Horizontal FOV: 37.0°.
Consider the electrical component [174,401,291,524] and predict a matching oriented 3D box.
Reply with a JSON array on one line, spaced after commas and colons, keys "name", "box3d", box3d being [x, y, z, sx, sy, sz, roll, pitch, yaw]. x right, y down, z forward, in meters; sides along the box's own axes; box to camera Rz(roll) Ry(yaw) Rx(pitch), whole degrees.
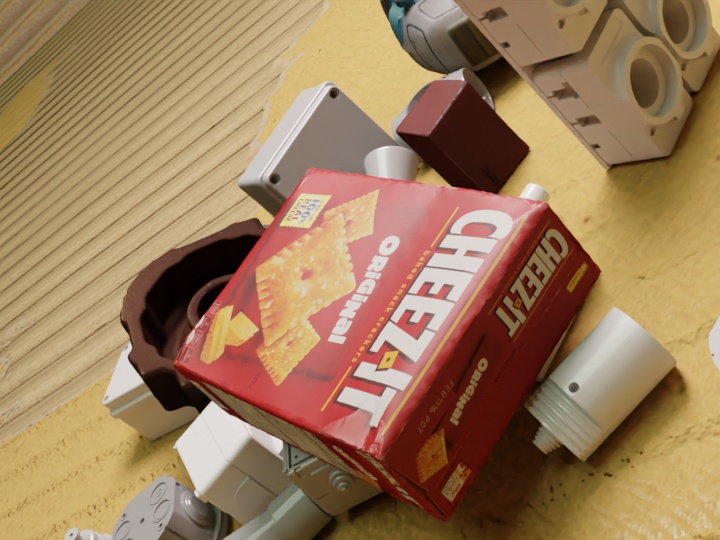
[{"name": "electrical component", "box3d": [-0.084, 0.130, 0.759, 0.061, 0.062, 0.096, -49, 27, -1]}]

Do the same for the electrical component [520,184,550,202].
[{"name": "electrical component", "box3d": [0.103, -0.028, 0.710, 0.062, 0.043, 0.043, -56, 28, -17]}]

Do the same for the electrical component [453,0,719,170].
[{"name": "electrical component", "box3d": [0.143, -0.165, 0.671, 0.060, 0.186, 0.105, -4, 51, 54]}]

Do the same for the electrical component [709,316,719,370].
[{"name": "electrical component", "box3d": [0.200, 0.034, 0.475, 0.080, 0.051, 0.080, -36, 29, 24]}]

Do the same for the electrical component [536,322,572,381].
[{"name": "electrical component", "box3d": [0.090, 0.019, 0.662, 0.076, 0.047, 0.083, -1, 53, 56]}]

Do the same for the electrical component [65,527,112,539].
[{"name": "electrical component", "box3d": [-0.189, 0.215, 0.794, 0.040, 0.078, 0.040, -21, 40, 19]}]

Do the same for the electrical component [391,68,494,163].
[{"name": "electrical component", "box3d": [0.067, -0.116, 0.878, 0.077, 0.044, 0.079, -34, 31, 27]}]

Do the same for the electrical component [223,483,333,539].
[{"name": "electrical component", "box3d": [-0.050, 0.166, 0.686, 0.065, 0.044, 0.044, -44, 27, -2]}]

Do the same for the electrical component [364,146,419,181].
[{"name": "electrical component", "box3d": [0.026, -0.064, 0.860, 0.045, 0.045, 0.055, -26, 51, 37]}]

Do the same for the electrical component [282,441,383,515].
[{"name": "electrical component", "box3d": [-0.008, 0.107, 0.676, 0.062, 0.061, 0.096, -30, 35, 16]}]

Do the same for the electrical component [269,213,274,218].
[{"name": "electrical component", "box3d": [-0.064, -0.068, 1.006, 0.055, 0.047, 0.055, -36, 29, 24]}]

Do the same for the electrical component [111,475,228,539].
[{"name": "electrical component", "box3d": [-0.137, 0.192, 0.770, 0.080, 0.051, 0.080, -36, 30, 24]}]

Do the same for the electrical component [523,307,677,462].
[{"name": "electrical component", "box3d": [0.121, 0.063, 0.562, 0.081, 0.043, 0.043, -47, 27, 2]}]

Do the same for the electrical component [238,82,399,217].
[{"name": "electrical component", "box3d": [-0.026, -0.081, 0.901, 0.108, 0.109, 0.056, -57, 25, -16]}]

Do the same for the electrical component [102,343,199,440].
[{"name": "electrical component", "box3d": [-0.162, 0.089, 0.936, 0.113, 0.057, 0.078, -29, 33, 33]}]

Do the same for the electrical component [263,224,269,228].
[{"name": "electrical component", "box3d": [-0.099, -0.018, 0.996, 0.055, 0.045, 0.045, -11, 45, 50]}]
